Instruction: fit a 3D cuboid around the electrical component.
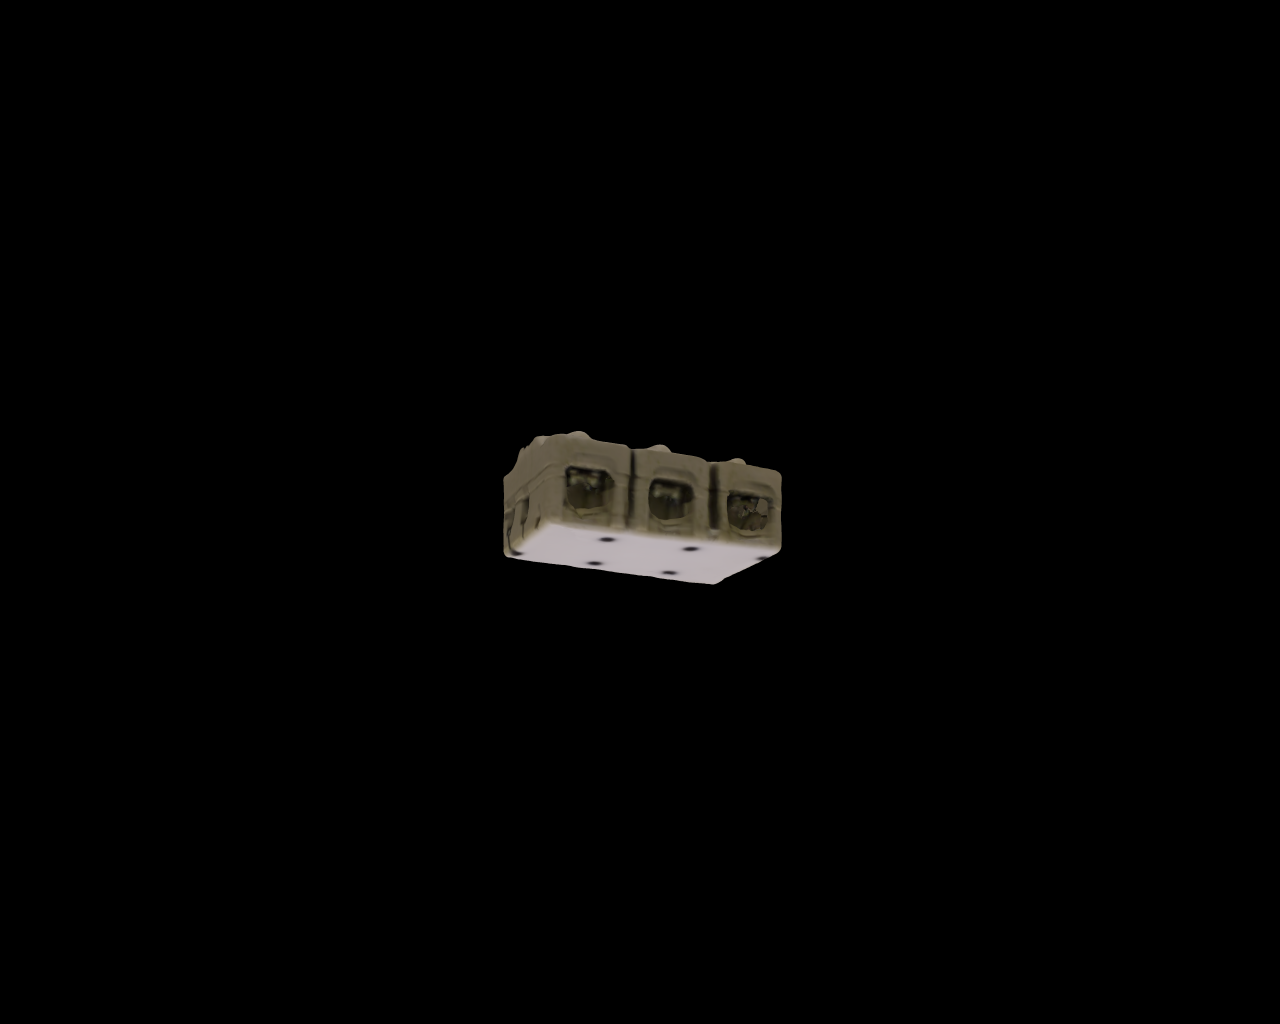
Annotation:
[{"bbox_3d":[0.001,-0.003,0.650,0.150,0.062,0.089,8,-19,-24],"label":"electrical component"}]
